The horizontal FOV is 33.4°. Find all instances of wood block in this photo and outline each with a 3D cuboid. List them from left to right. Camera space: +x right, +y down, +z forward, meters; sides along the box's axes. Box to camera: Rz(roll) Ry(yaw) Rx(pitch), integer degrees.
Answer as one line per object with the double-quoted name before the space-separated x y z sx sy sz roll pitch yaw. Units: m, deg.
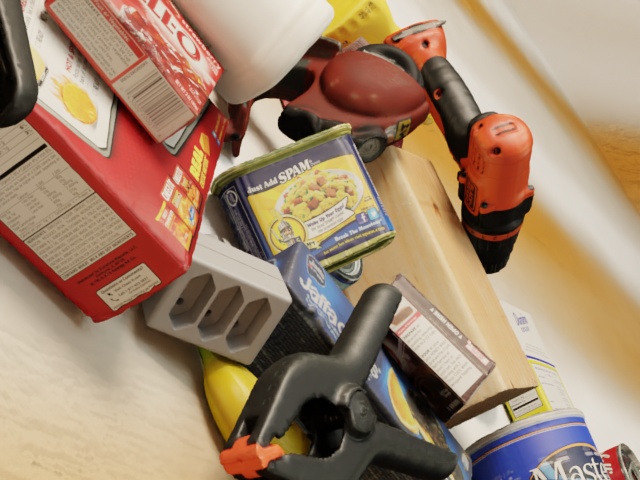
"wood block" 0.079 0.041 0.841 0.090 0.090 0.206 11 52 -61

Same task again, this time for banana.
"banana" -0.005 0.131 0.610 0.197 0.037 0.069 51 25 -20

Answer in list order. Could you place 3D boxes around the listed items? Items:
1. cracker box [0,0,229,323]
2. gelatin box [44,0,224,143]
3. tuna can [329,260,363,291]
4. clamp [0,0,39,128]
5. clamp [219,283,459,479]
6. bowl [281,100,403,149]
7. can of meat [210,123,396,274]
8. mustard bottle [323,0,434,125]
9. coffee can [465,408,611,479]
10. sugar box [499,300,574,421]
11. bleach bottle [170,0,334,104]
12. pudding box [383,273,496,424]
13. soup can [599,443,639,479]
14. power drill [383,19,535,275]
"cracker box" -0.145 -0.085 0.538 0.213 0.072 0.164 48 23 -24
"gelatin box" -0.090 -0.102 0.536 0.089 0.030 0.073 52 21 -18
"tuna can" -0.005 0.001 0.783 0.086 0.034 0.086 46 25 -30
"clamp" -0.151 -0.139 0.449 0.164 0.036 0.210 52 22 -15
"clamp" 0.017 0.103 0.582 0.171 0.039 0.120 -28 89 -49
"bowl" 0.029 -0.112 0.978 0.162 0.055 0.162 47 25 -30
"can of meat" -0.010 -0.019 0.713 0.084 0.102 0.057 65 -16 7
"mustard bottle" 0.062 -0.172 1.068 0.191 0.096 0.058 38 30 -42
"coffee can" 0.182 0.215 0.822 0.102 0.103 0.140 25 41 -55
"sugar box" 0.211 0.151 1.051 0.093 0.048 0.176 25 36 -56
"bleach bottle" -0.110 -0.184 0.586 0.250 0.068 0.103 43 -14 -15
"pudding box" 0.064 0.080 0.721 0.090 0.039 0.113 43 -22 10
"soup can" 0.227 0.225 0.910 0.068 0.102 0.068 46 25 -30
"power drill" 0.116 -0.080 0.907 0.184 0.057 0.188 88 -23 -54
